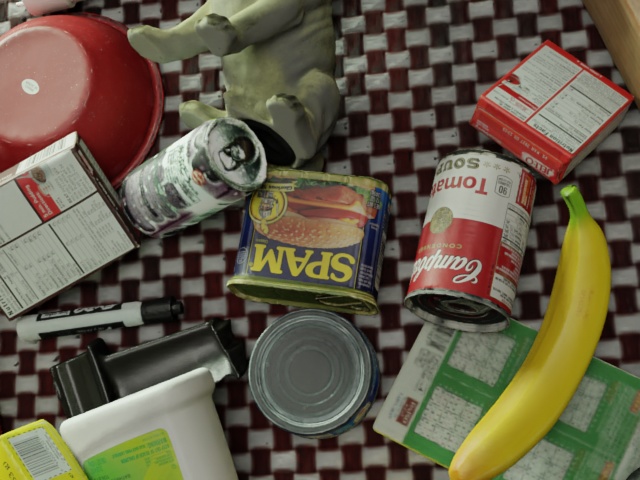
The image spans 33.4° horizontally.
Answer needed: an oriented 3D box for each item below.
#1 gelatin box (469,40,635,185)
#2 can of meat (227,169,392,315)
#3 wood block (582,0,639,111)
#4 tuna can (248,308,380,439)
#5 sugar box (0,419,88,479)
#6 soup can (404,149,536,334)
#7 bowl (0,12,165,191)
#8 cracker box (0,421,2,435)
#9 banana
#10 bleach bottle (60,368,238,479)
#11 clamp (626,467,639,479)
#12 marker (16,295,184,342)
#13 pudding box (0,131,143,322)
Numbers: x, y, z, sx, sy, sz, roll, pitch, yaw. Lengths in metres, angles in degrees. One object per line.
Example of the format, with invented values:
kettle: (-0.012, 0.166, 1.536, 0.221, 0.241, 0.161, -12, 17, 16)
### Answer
gelatin box: (0.154, -0.085, 0.708, 0.073, 0.030, 0.089, 38, 54, 17)
can of meat: (-0.005, 0.001, 0.724, 0.102, 0.057, 0.084, 6, 75, 12)
wood block: (0.248, -0.121, 0.686, 0.091, 0.090, 0.206, -23, 73, 4)
tuna can: (-0.004, 0.089, 0.714, 0.086, 0.033, 0.086, -3, 76, 10)
sugar box: (-0.202, 0.202, 0.677, 0.176, 0.048, 0.093, -48, 70, 29)
soup can: (0.099, 0.001, 0.690, 0.068, 0.068, 0.102, 10, 70, 13)
bowl: (-0.200, -0.105, 0.789, 0.162, 0.055, 0.162, -3, 76, 11)
cracker box: (-0.323, 0.092, 0.757, 0.164, 0.072, 0.214, -15, 74, 7)
banana: (0.139, 0.068, 0.666, 0.069, 0.037, 0.198, 25, 81, -21)
bleach bottle: (-0.074, 0.214, 0.667, 0.103, 0.068, 0.251, -23, 86, 19)
clamp: (0.184, 0.184, 0.625, 0.209, 0.036, 0.165, -36, 71, -17)
marker: (-0.156, 0.056, 0.760, 0.121, 0.020, 0.020, -8, 75, 9)
pudding box: (-0.196, -0.009, 0.751, 0.113, 0.039, 0.090, -29, 111, 5)
